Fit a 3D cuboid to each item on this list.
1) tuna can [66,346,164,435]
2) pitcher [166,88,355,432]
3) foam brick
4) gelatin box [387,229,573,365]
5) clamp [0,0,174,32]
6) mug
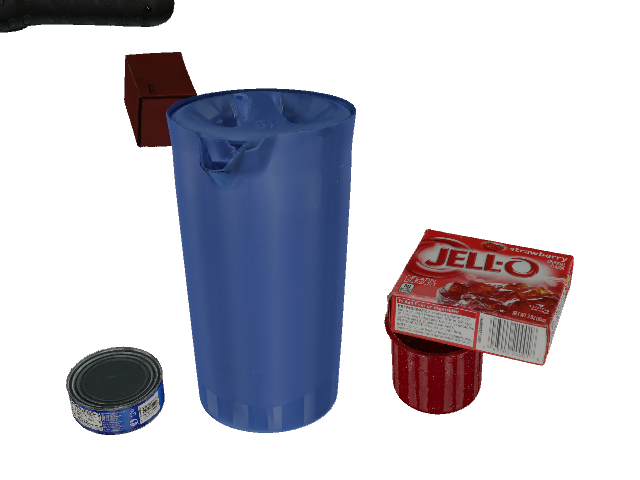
[{"bbox_3d":[-0.184,0.136,0.965,0.086,0.034,0.086,-1,33,1],"label":"tuna can"},{"bbox_3d":[-0.037,0.010,0.799,0.149,0.243,0.145,-11,24,-25],"label":"pitcher"},{"bbox_3d":[-0.143,-0.126,0.948,0.053,0.051,0.078,-5,39,-17],"label":"foam brick"},{"bbox_3d":[0.090,0.029,0.596,0.089,0.030,0.073,12,34,18],"label":"gelatin box"},{"bbox_3d":[-0.174,-0.142,0.607,0.171,0.039,0.120,-5,23,-12],"label":"clamp"},{"bbox_3d":[0.107,0.095,0.975,0.093,0.081,0.117,1,38,7],"label":"mug"}]
